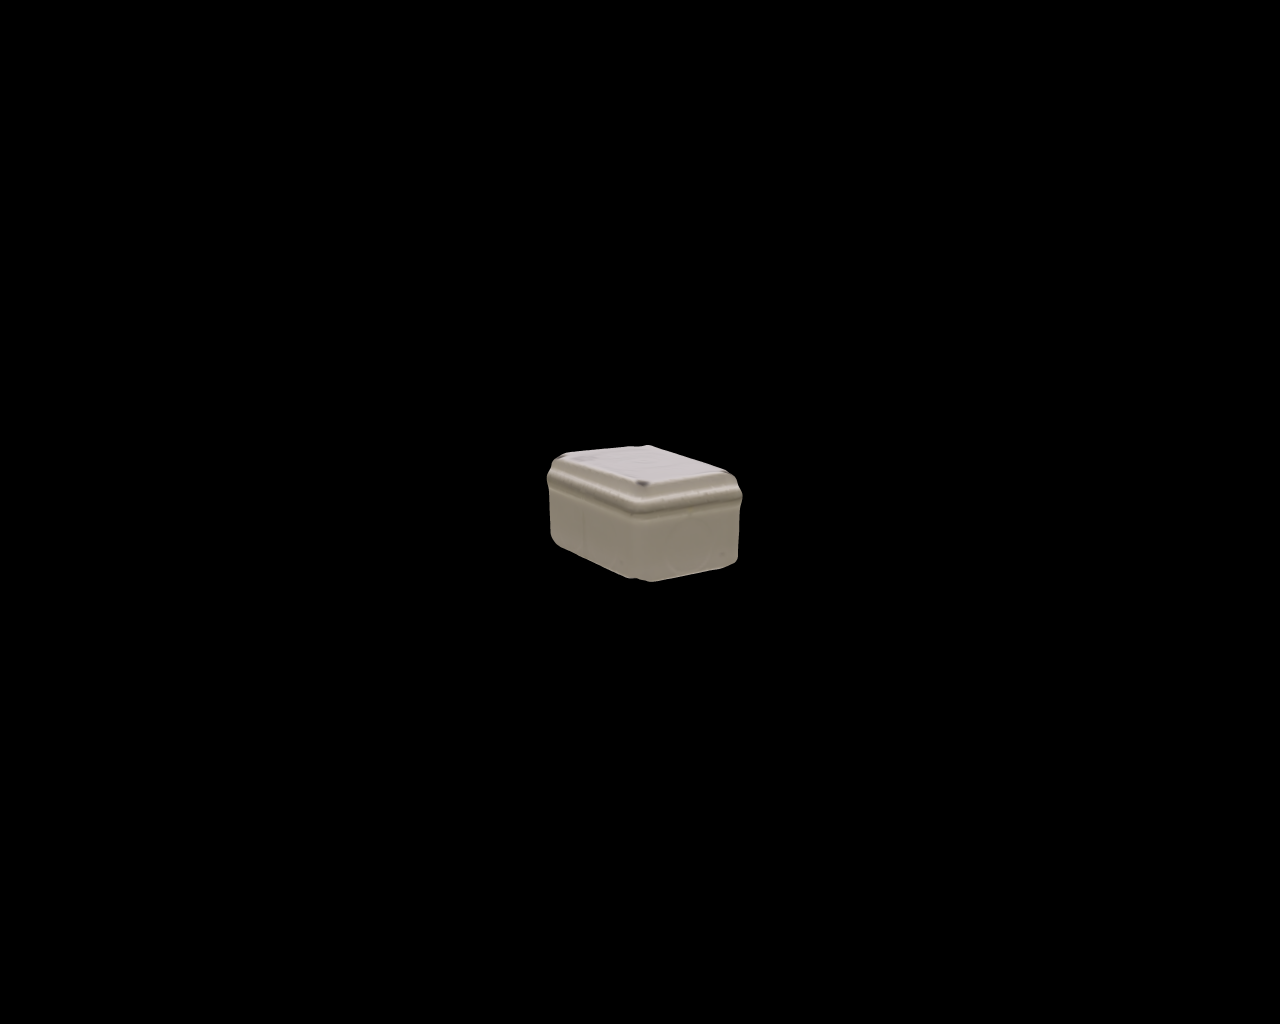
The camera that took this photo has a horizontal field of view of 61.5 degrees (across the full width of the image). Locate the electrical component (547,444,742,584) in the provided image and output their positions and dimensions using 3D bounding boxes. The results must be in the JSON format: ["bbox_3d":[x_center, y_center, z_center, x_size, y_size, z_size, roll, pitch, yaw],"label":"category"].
[{"bbox_3d":[0.001,-0.003,0.650,0.078,0.057,0.113,-8,16,-31],"label":"electrical component"}]
